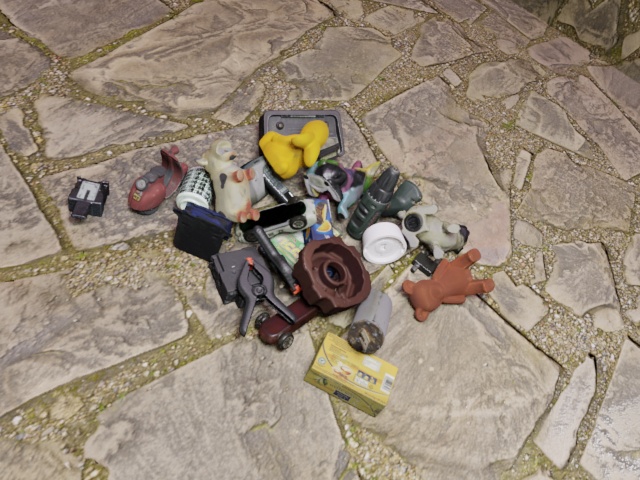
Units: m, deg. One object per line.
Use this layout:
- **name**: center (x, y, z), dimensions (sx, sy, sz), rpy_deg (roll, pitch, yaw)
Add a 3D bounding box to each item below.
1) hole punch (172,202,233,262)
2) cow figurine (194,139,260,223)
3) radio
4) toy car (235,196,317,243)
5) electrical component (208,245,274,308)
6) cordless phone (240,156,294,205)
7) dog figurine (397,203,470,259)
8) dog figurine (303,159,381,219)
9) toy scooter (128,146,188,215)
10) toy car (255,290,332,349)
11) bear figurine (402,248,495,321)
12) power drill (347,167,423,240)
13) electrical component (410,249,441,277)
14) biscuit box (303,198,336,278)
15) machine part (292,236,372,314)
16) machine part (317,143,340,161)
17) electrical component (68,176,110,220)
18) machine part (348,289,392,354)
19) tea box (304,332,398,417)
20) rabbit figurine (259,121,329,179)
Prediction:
- **hole punch**: center (-0.258, -0.030, 1.211), dimensions (0.142, 0.115, 0.092), rpy_deg (26, 40, 0)
- **cow figurine**: center (-0.216, -0.135, 1.238), dimensions (0.127, 0.194, 0.085), rpy_deg (0, 13, 29)
- **radio**: center (-0.052, -0.286, 1.471), dimensions (0.230, 0.073, 0.131), rpy_deg (-5, 93, -21)
- **toy car**: center (-0.106, -0.046, 1.275), dimensions (0.202, 0.056, 0.073), rpy_deg (-16, 57, 9)
- **electrical component**: center (-0.170, 0.084, 1.186), dimensions (0.115, 0.058, 0.134), rpy_deg (-15, 60, -28)
- **cordless phone**: center (-0.128, -0.113, 1.338), dimensions (0.184, 0.088, 0.146), rpy_deg (45, 28, -2)
- **dog figurine**: center (0.299, -0.028, 1.412), dimensions (0.172, 0.121, 0.190), rpy_deg (45, 16, 15)
- **dog figurine**: center (0.069, -0.165, 1.409), dimensions (0.109, 0.191, 0.219), rpy_deg (6, 43, 40)
- **toy scooter**: center (-0.369, -0.147, 1.243), dimensions (0.075, 0.135, 0.184), rpy_deg (35, 51, 6)
- **toy car**: center (-0.049, 0.164, 1.171), dimensions (0.089, 0.053, 0.202), rpy_deg (30, 44, 32)
- **bear figurine**: center (0.305, 0.110, 1.300), dimensions (0.196, 0.132, 0.120), rpy_deg (-18, 82, -38)
- **power drill**: center (0.177, -0.101, 1.368), dimensions (0.086, 0.232, 0.207), rpy_deg (46, 35, 16)
- **electrical component**: center (0.274, 0.064, 1.393), dimensions (0.063, 0.021, 0.094), rpy_deg (40, 50, 11)
- **biscuit box**: center (-0.003, -0.004, 1.295), dimensions (0.059, 0.062, 0.203), rpy_deg (4, 56, -21)
- **machine part**: center (0.027, 0.077, 1.177), dimensions (0.179, 0.056, 0.179), rpy_deg (17, 54, -25)
- **machine part**: center (0.010, -0.206, 1.432), dimensions (0.084, 0.138, 0.039), rpy_deg (-33, 76, -21)
- **electrical component**: center (-0.517, -0.083, 1.193), dimensions (0.075, 0.047, 0.119), rpy_deg (8, 51, -15)
- **machine part**: center (0.112, 0.173, 1.165), dimensions (0.079, 0.079, 0.243), rpy_deg (28, 21, 3)
- **tea box**: center (0.065, 0.277, 1.113), dimensions (0.170, 0.068, 0.098), rpy_deg (28, 48, 4)
- **rabbit figurine**: center (-0.053, -0.238, 1.336), dimensions (0.173, 0.162, 0.121), rpy_deg (-34, 107, 0)
